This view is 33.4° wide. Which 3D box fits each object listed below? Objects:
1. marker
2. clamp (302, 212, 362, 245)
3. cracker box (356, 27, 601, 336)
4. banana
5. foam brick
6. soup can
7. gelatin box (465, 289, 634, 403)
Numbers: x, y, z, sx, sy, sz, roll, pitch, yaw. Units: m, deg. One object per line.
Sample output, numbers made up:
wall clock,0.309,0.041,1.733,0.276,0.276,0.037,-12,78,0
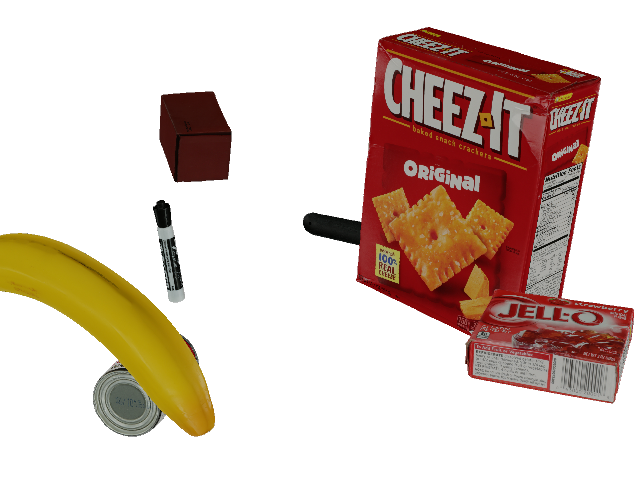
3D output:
marker,-0.168,0.012,1.184,0.020,0.121,0.020,-5,26,2
clamp,0.093,0.000,1.256,0.210,0.036,0.164,38,42,26
cracker box,0.113,-0.040,0.831,0.164,0.214,0.071,26,34,38
banana,-0.140,0.044,0.636,0.198,0.070,0.037,26,27,14
foam brick,-0.117,-0.097,0.990,0.053,0.051,0.078,-5,37,-17
soup can,-0.163,0.132,1.000,0.068,0.068,0.102,0,16,14
gelatin box,0.140,0.061,0.648,0.089,0.030,0.073,8,25,20
